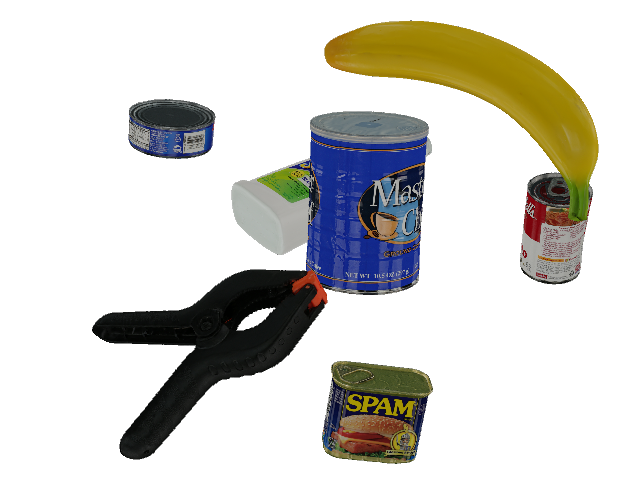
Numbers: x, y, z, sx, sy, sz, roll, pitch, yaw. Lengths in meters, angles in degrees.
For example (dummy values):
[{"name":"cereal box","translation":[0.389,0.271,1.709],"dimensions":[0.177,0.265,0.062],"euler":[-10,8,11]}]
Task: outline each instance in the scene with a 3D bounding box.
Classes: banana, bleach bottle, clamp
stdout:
[{"name":"banana","translation":[0.094,-0.092,0.650],"dimensions":[0.198,0.069,0.037],"euler":[35,-3,19]},{"name":"bleach bottle","translation":[0.025,-0.072,1.257],"dimensions":[0.250,0.068,0.103],"euler":[-27,44,-28]},{"name":"clamp","translation":[-0.075,0.076,0.726],"dimensions":[0.171,0.120,0.039],"euler":[-21,-35,10]}]

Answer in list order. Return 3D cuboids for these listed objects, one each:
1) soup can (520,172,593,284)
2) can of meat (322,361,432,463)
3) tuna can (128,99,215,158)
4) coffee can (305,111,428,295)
[{"name":"soup can","translation":[0.252,-0.013,1.147],"dimensions":[0.068,0.102,0.068],"euler":[-1,34,0]},{"name":"can of meat","translation":[0.055,0.175,1.082],"dimensions":[0.102,0.084,0.057],"euler":[7,18,-6]},{"name":"tuna can","translation":[-0.149,-0.112,1.067],"dimensions":[0.086,0.034,0.086],"euler":[5,25,-3]},{"name":"coffee can","translation":[0.040,-0.035,0.940],"dimensions":[0.103,0.140,0.103],"euler":[2,18,-1]}]
